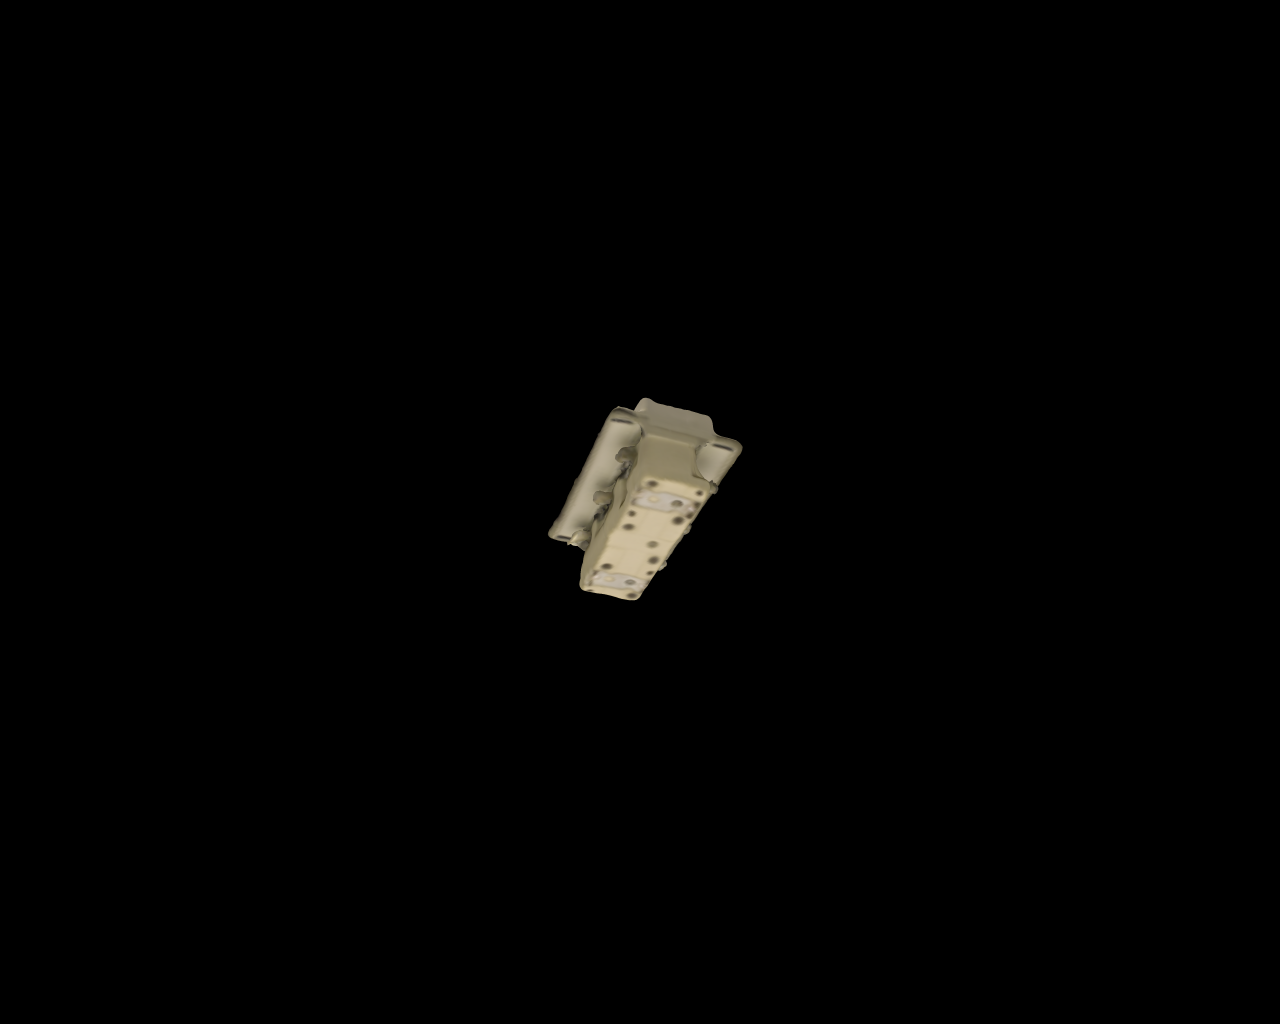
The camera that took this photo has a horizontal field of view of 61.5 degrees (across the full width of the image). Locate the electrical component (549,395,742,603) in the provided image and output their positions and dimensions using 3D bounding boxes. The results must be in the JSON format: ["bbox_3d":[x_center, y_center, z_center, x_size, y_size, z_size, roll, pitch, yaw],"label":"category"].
[{"bbox_3d":[0.001,-0.003,0.650,0.079,0.063,0.121,14,-42,-16],"label":"electrical component"}]
